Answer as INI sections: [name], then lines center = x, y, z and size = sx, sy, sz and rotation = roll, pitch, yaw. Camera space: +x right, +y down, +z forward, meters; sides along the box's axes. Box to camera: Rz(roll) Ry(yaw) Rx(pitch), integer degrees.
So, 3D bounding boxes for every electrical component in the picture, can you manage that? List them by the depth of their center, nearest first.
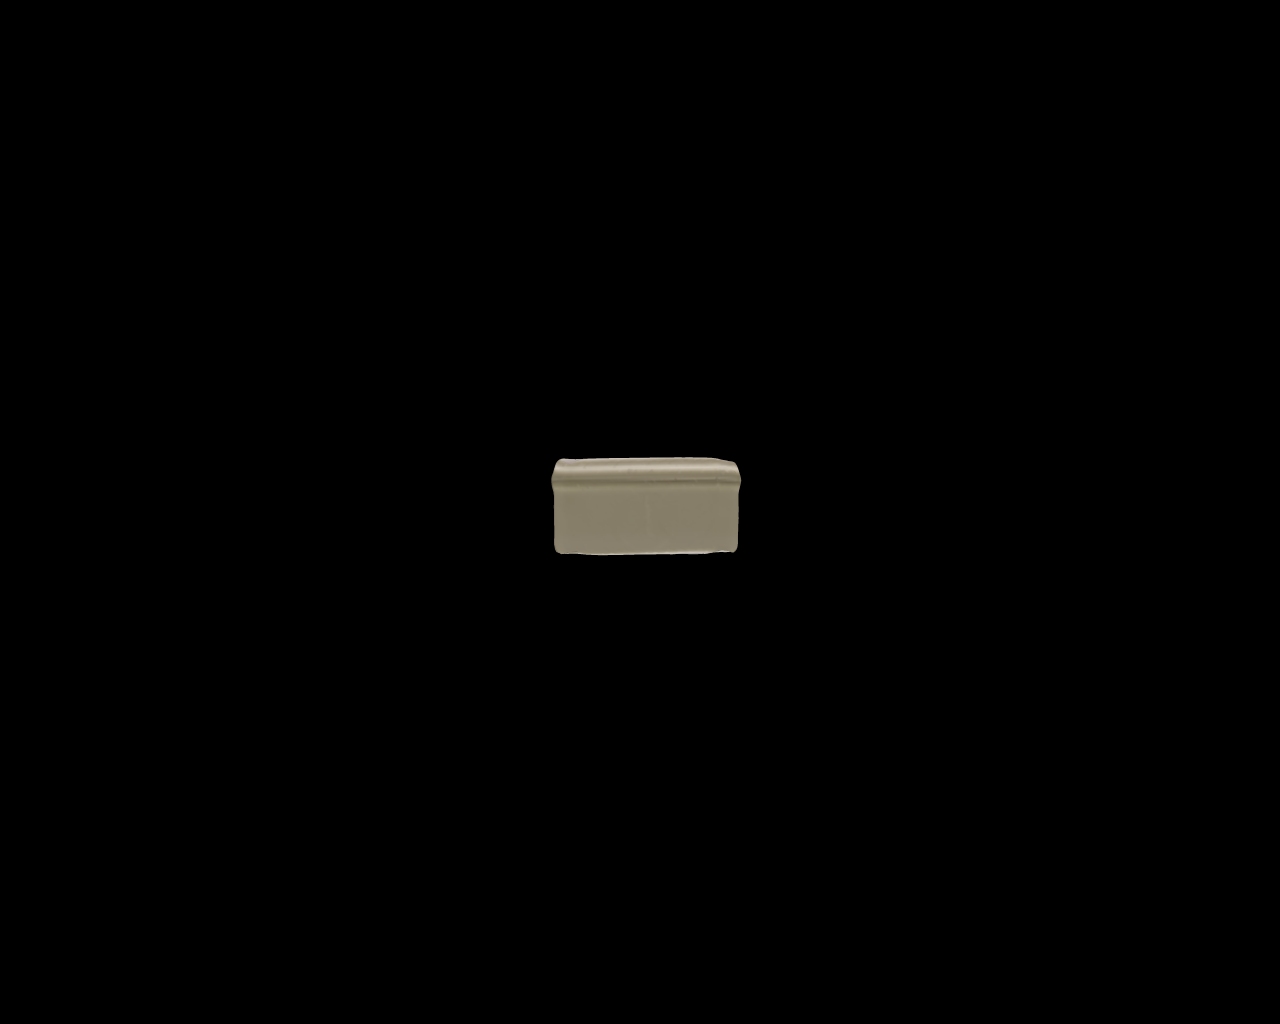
[electrical component]
center = 0.001, -0.003, 0.650
size = 0.109, 0.056, 0.108
rotation = 0, 0, -4
